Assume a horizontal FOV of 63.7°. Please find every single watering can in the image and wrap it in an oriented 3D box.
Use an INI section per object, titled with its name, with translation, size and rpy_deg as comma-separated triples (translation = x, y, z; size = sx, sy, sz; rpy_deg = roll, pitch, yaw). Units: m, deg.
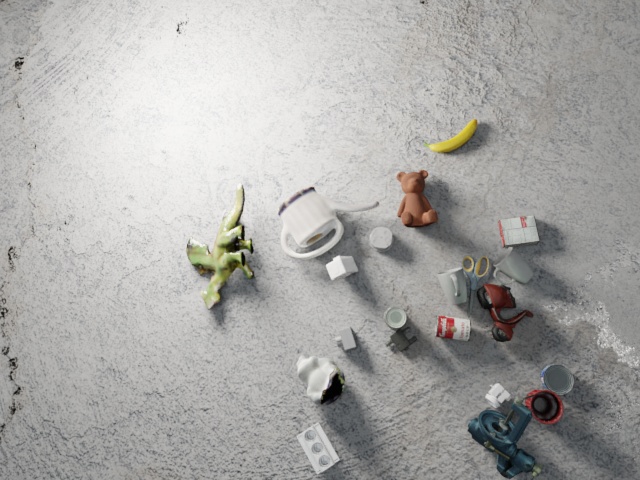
[watering can]
translation = 0.005, -0.086, 1.707
size = 0.348, 0.103, 0.227
rpy_deg = -36, 74, -1

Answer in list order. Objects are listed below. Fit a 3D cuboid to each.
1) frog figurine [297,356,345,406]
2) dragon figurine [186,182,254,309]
[frog figurine]
translation = -0.005, 0.431, 1.602
size = 0.160, 0.122, 0.138
rpy_deg = 14, 88, 46
[dragon figurine]
translation = -0.347, 0.023, 1.727
size = 0.242, 0.121, 0.414
rpy_deg = -7, 80, 15
